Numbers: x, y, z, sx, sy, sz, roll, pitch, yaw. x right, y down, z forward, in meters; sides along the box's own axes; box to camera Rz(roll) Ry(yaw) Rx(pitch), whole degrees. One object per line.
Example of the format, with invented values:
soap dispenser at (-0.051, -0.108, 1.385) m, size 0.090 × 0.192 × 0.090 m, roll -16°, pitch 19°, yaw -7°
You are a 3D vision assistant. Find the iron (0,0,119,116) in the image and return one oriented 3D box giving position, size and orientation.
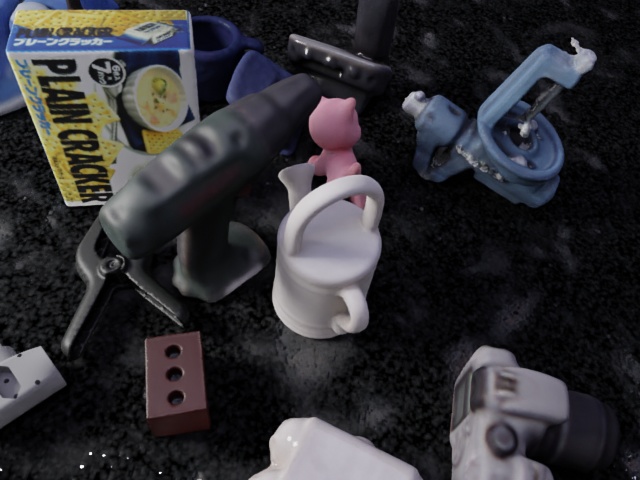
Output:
iron at (-0.374, -0.282, 0.735) m, size 0.118 × 0.141 × 0.258 m, roll 20°, pitch 54°, yaw 7°

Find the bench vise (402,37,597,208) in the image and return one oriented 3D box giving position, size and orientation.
bench vise at (0.203, -0.137, 0.663) m, size 0.207 × 0.220 × 0.121 m, roll 8°, pitch 54°, yaw -2°

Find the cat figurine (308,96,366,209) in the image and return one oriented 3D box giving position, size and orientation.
cat figurine at (0.023, -0.113, 0.684) m, size 0.067 × 0.118 × 0.127 m, roll -9°, pitch 56°, yaw -14°

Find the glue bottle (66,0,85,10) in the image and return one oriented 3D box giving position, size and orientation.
glue bottle at (-0.277, -0.222, 0.685) m, size 0.078 × 0.173 × 0.037 m, roll -37°, pitch 66°, yaw -28°

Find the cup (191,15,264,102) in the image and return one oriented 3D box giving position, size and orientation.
cup at (-0.134, -0.233, 0.763) m, size 0.118 × 0.095 × 0.091 m, roll 2°, pitch 54°, yaw -6°

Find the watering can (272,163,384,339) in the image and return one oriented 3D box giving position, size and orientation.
watering can at (0.003, 0.003, 0.550) m, size 0.101 × 0.194 × 0.172 m, roll -36°, pitch 66°, yaw -28°

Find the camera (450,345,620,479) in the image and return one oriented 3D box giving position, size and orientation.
camera at (0.194, 0.174, 0.511) m, size 0.137 × 0.101 × 0.143 m, roll 13°, pitch 54°, yaw 1°

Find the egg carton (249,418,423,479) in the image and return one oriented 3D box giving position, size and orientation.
egg carton at (0.017, 0.217, 0.475) m, size 0.150 × 0.069 × 0.107 m, roll 23°, pitch 55°, yaw 9°

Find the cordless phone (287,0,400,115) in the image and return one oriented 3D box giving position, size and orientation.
cordless phone at (0.033, -0.274, 0.759) m, size 0.147 × 0.185 × 0.094 m, roll 19°, pitch 54°, yaw 6°

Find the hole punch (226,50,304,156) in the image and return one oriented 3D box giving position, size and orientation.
hole punch at (-0.063, -0.178, 0.735) m, size 0.101 × 0.091 × 0.108 m, roll 13°, pitch 54°, yaw 2°

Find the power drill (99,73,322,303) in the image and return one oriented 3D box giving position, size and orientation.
power drill at (-0.094, -0.038, 0.557) m, size 0.075 × 0.208 × 0.230 m, roll 41°, pitch 59°, yaw 20°
